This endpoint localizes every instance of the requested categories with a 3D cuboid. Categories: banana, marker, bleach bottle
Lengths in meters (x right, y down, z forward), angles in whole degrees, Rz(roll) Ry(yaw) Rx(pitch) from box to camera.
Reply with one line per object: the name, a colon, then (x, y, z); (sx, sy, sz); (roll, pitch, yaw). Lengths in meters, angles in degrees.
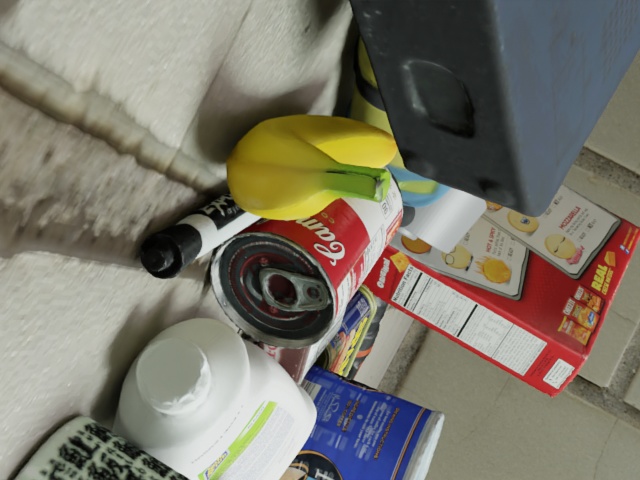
banana: (-0.003, -0.032, 0.472); (0.197, 0.069, 0.037); (-66, 168, -78)
marker: (-0.045, -0.008, 0.463); (0.020, 0.020, 0.121); (-65, 170, 22)
bleach bottle: (-0.053, 0.089, 0.561); (0.102, 0.068, 0.251); (-54, 167, -15)

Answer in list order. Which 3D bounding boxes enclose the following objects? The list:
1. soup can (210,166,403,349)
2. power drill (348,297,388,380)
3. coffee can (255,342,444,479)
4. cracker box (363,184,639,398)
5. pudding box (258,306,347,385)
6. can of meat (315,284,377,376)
soup can: (-0.004, 0.001, 0.559); (0.102, 0.068, 0.069); (-52, 166, -50)
power drill: (0.000, 0.138, 1.015); (0.187, 0.057, 0.185); (-50, 166, -51)
coffee can: (0.002, 0.143, 0.737); (0.102, 0.140, 0.103); (20, 90, -77)
cracker box: (0.133, 0.006, 0.865); (0.164, 0.214, 0.072); (-53, 169, -41)
pudding box: (-0.003, 0.029, 0.710); (0.090, 0.039, 0.114); (-50, 161, -59)
can of meat: (-0.008, 0.085, 0.828); (0.083, 0.057, 0.102); (-44, 159, -55)
